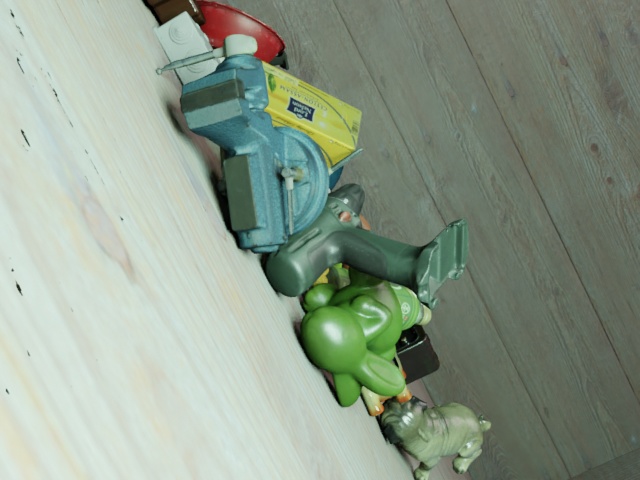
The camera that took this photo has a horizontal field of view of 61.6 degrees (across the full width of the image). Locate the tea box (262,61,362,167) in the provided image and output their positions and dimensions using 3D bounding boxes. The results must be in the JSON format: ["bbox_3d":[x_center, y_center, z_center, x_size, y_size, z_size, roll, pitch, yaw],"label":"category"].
[{"bbox_3d":[-0.042,-0.156,0.705,0.098,0.169,0.068,-39,-144,57],"label":"tea box"}]

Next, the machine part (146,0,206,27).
[{"bbox_3d":[-0.217,-0.358,0.719,0.179,0.056,0.179,62,3,-6],"label":"machine part"}]

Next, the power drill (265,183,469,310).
[{"bbox_3d":[0.062,-0.004,0.625,0.232,0.208,0.085,-39,138,-45],"label":"power drill"}]

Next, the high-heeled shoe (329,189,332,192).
[{"bbox_3d":[-0.005,-0.078,0.876,0.145,0.086,0.248,31,13,13],"label":"high-heeled shoe"}]

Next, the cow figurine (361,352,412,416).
[{"bbox_3d":[0.086,0.184,0.871,0.195,0.085,0.127,-50,116,-81],"label":"cow figurine"}]

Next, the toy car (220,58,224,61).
[{"bbox_3d":[-0.126,-0.205,0.865,0.201,0.056,0.074,62,-1,-28],"label":"toy car"}]

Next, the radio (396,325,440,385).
[{"bbox_3d":[0.141,0.195,1.054,0.230,0.131,0.073,-100,165,-72],"label":"radio"}]

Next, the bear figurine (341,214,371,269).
[{"bbox_3d":[0.000,-0.006,0.927,0.120,0.132,0.196,27,-6,-30],"label":"bear figurine"}]

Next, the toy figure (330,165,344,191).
[{"bbox_3d":[-0.009,-0.094,1.061,0.064,0.154,0.058,12,28,-46],"label":"toy figure"}]

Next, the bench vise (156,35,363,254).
[{"bbox_3d":[-0.052,-0.098,0.592,0.240,0.129,0.223,-5,75,-66],"label":"bench vise"}]

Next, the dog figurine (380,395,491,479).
[{"bbox_3d":[0.191,0.298,0.874,0.121,0.172,0.190,53,-10,42],"label":"dog figurine"}]

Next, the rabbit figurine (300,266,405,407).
[{"bbox_3d":[0.028,0.116,0.638,0.170,0.121,0.159,-11,81,-66],"label":"rabbit figurine"}]

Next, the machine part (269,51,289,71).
[{"bbox_3d":[-0.127,-0.317,0.969,0.084,0.139,0.039,-109,-169,-66],"label":"machine part"}]
